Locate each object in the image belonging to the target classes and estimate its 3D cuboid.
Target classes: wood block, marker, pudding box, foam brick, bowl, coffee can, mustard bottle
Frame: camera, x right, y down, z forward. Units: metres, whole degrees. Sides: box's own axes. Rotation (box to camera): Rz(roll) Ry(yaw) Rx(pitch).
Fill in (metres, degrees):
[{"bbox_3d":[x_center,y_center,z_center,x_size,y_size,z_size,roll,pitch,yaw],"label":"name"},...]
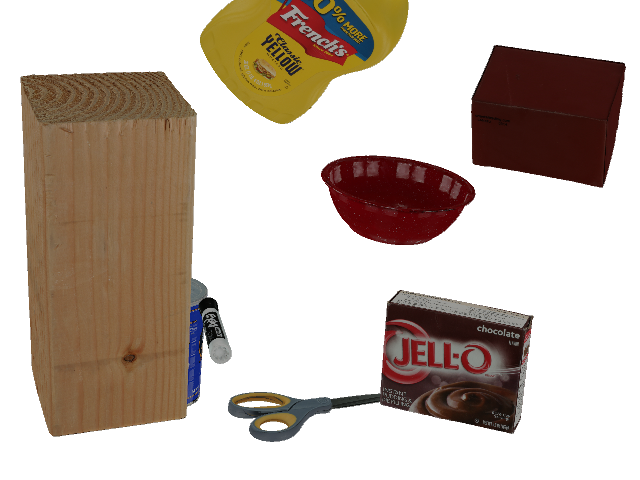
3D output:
[{"bbox_3d":[-0.133,0.007,0.665,0.090,0.206,0.090,-5,27,-21],"label":"wood block"},{"bbox_3d":[-0.097,0.079,0.969,0.020,0.020,0.121,0,17,-12],"label":"marker"},{"bbox_3d":[0.106,0.094,0.841,0.114,0.090,0.039,9,21,18],"label":"pudding box"},{"bbox_3d":[0.130,-0.072,0.610,0.078,0.051,0.053,13,-38,20],"label":"foam brick"},{"bbox_3d":[0.078,-0.038,1.117,0.162,0.055,0.162,6,22,-2],"label":"bowl"},{"bbox_3d":[-0.194,0.123,1.306,0.103,0.140,0.103,5,18,-2],"label":"coffee can"},{"bbox_3d":[0.004,-0.156,0.740,0.192,0.096,0.058,-27,23,46],"label":"mustard bottle"}]

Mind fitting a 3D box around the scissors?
[{"bbox_3d":[-0.002,0.195,1.195,0.201,0.016,0.096,3,23,-11],"label":"scissors"}]
